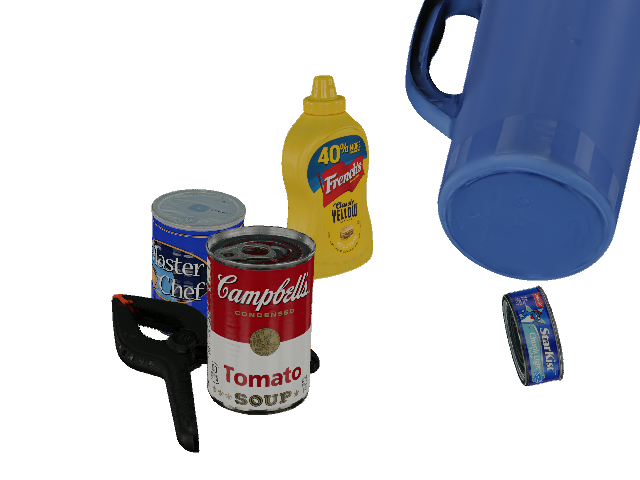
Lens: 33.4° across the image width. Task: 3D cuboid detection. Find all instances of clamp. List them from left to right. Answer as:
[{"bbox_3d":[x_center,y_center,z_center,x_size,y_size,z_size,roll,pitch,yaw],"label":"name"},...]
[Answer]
[{"bbox_3d":[-0.116,0.103,1.002,0.164,0.036,0.210,-23,41,-35],"label":"clamp"}]

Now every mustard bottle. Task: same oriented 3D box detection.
[{"bbox_3d":[0.006,-0.064,1.038,0.096,0.192,0.058,-17,23,-37],"label":"mustard bottle"}]

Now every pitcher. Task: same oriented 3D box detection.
[{"bbox_3d":[0.144,-0.095,0.719,0.149,0.242,0.145,-24,-58,40],"label":"pitcher"}]

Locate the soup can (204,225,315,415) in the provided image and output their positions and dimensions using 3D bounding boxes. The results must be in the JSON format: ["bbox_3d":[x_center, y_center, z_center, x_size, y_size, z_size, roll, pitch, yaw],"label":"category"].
[{"bbox_3d":[-0.039,0.049,0.672,0.068,0.102,0.068,2,21,-1],"label":"soup can"}]

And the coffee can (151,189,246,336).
[{"bbox_3d":[-0.137,0.026,1.191,0.103,0.140,0.103,4,24,-2],"label":"coffee can"}]

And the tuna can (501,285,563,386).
[{"bbox_3d":[0.188,0.085,0.949,0.034,0.086,0.086,-12,0,2],"label":"tuna can"}]
